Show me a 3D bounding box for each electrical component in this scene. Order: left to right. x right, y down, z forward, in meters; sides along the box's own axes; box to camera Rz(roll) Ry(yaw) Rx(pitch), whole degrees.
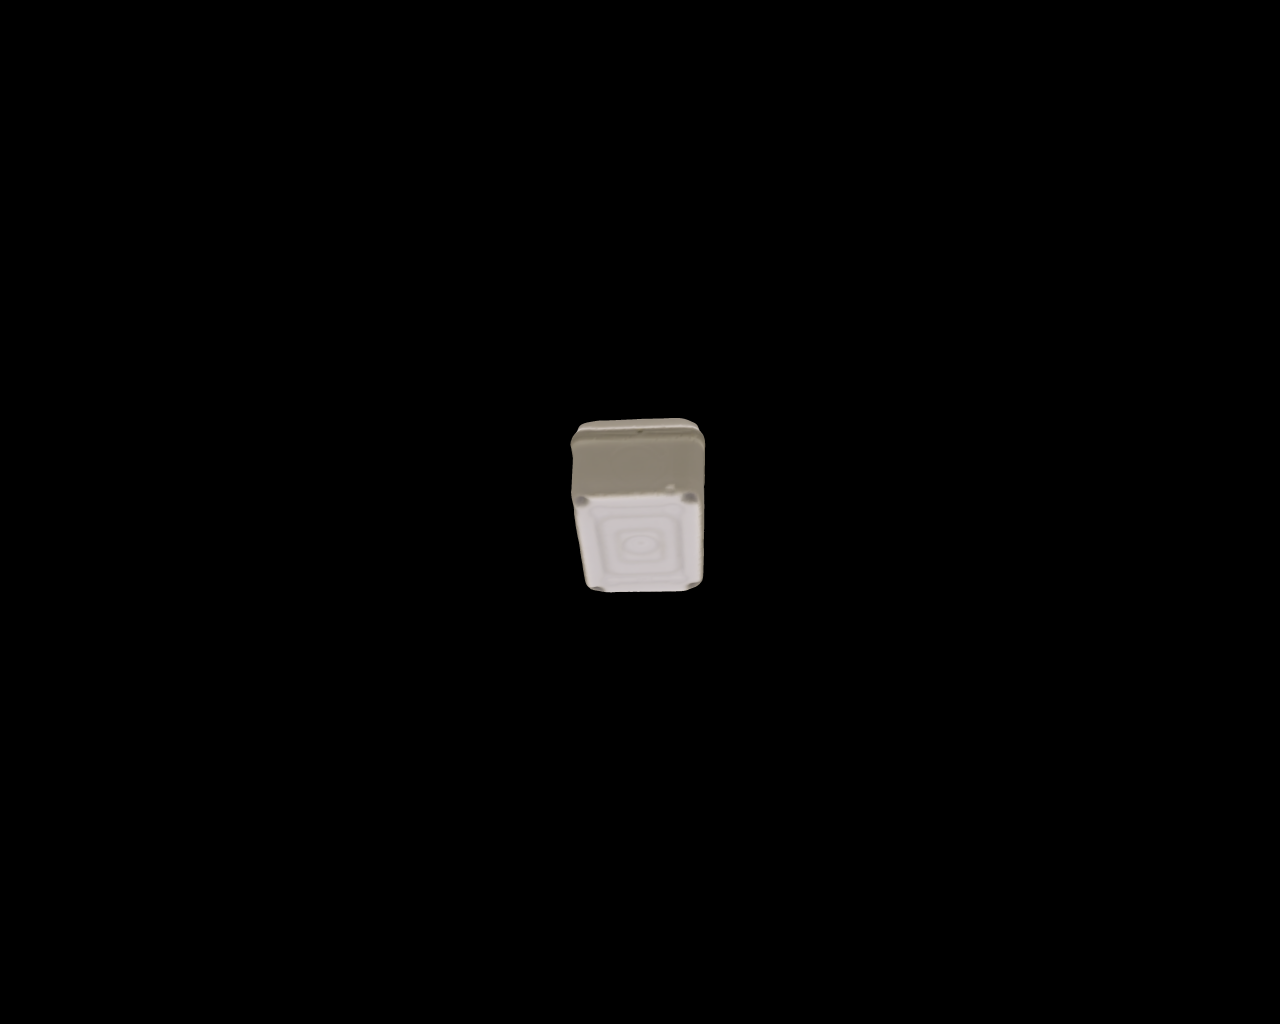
[{"bbox_3d":[0.001,-0.003,0.650,0.078,0.057,0.113,-1,-34,2],"label":"electrical component"}]
